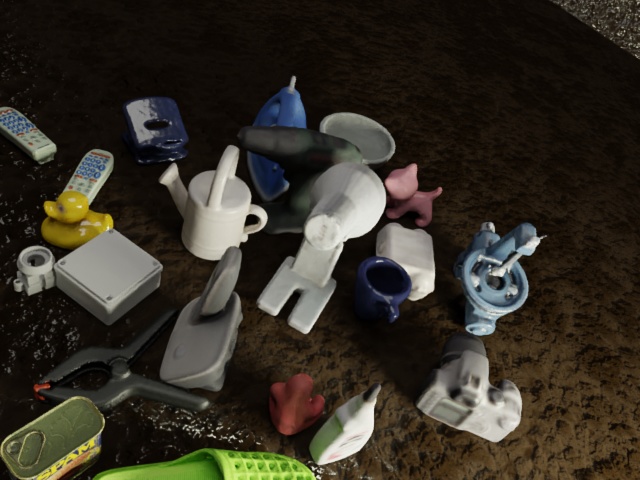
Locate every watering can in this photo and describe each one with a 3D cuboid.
[{"bbox_3d":[-0.170,-0.067,0.916,0.173,0.194,0.101,4,46,-17],"label":"watering can"}]

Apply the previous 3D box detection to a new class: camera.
[{"bbox_3d":[0.234,0.210,0.873,0.143,0.101,0.137,23,44,1],"label":"camera"}]

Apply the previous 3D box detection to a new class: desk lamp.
[{"bbox_3d":[0.008,0.003,0.903,0.118,0.213,0.203,27,44,6],"label":"desk lamp"}]

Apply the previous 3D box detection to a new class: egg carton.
[{"bbox_3d":[0.151,0.035,1.032,0.107,0.069,0.150,14,44,-9],"label":"egg carton"}]

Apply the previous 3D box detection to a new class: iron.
[{"bbox_3d":[-0.076,-0.205,1.124,0.119,0.141,0.258,12,45,-10],"label":"iron"}]

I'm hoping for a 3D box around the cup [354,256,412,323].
[{"bbox_3d":[0.095,0.099,0.931,0.092,0.095,0.117,3,47,-19],"label":"cup"}]

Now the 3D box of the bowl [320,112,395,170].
[{"bbox_3d":[0.071,-0.194,1.220,0.167,0.074,0.167,11,45,-11],"label":"bowl"}]

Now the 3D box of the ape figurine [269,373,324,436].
[{"bbox_3d":[-0.031,0.214,0.772,0.077,0.092,0.076,32,45,10],"label":"ape figurine"}]

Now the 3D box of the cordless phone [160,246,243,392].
[{"bbox_3d":[-0.149,0.104,0.764,0.094,0.185,0.147,13,44,-8],"label":"cordless phone"}]

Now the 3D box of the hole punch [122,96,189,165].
[{"bbox_3d":[-0.305,-0.206,1.071,0.109,0.091,0.101,-17,55,-33],"label":"hole punch"}]

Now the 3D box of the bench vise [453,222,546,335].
[{"bbox_3d":[0.296,0.028,0.987,0.122,0.219,0.207,3,47,-18],"label":"bench vise"}]

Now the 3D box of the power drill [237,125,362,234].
[{"bbox_3d":[-0.047,-0.107,0.992,0.230,0.208,0.075,-5,50,-25],"label":"power drill"}]

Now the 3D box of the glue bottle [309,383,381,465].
[{"bbox_3d":[0.042,0.229,0.727,0.078,0.173,0.037,-13,53,-30],"label":"glue bottle"}]

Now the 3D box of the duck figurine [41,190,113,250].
[{"bbox_3d":[-0.375,-0.038,0.885,0.105,0.086,0.077,1,48,-21],"label":"duck figurine"}]

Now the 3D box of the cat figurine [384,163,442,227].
[{"bbox_3d":[0.179,-0.096,1.136,0.128,0.117,0.067,12,44,-10],"label":"cat figurine"}]
